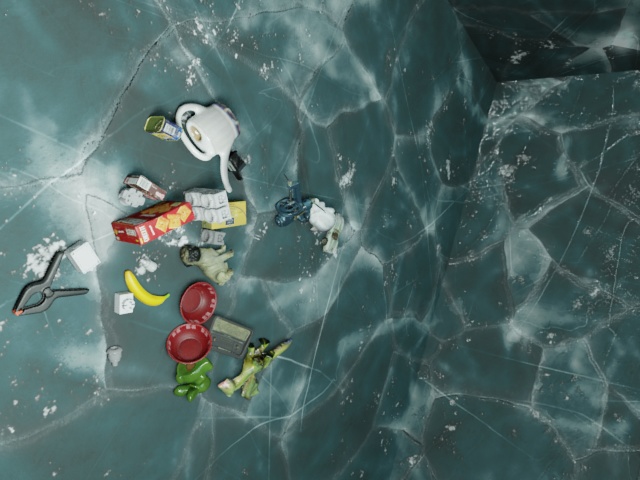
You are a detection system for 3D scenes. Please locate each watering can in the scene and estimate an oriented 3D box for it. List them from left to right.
[{"bbox_3d":[-0.378,-0.362,1.892,0.228,0.103,0.344,-47,111,-33],"label":"watering can"}]

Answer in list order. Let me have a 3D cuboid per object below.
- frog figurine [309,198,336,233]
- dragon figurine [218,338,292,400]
[{"bbox_3d":[0.007,-0.120,2.375,0.138,0.124,0.156,-22,125,-24],"label":"frog figurine"},{"bbox_3d":[-0.267,0.557,2.185,0.410,0.123,0.240,1,112,-56],"label":"dragon figurine"}]
